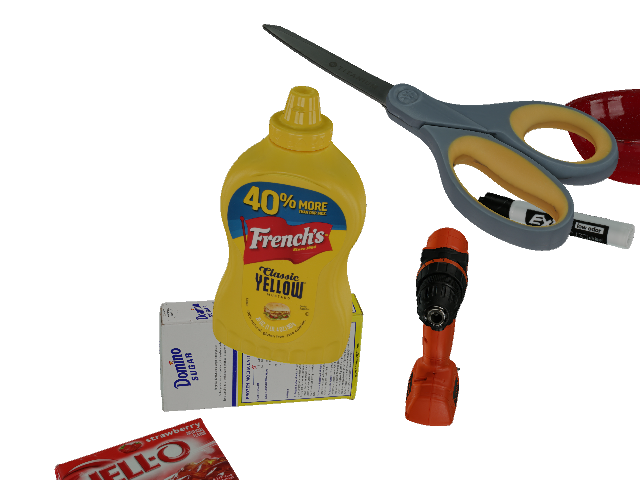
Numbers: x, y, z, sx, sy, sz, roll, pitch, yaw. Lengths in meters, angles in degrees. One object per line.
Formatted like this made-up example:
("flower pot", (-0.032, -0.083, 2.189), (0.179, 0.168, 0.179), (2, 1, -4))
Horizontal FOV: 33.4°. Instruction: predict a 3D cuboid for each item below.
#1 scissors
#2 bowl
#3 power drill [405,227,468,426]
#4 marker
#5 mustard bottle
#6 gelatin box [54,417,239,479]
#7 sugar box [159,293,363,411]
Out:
("scissors", (0.063, -0.070, 0.528), (0.096, 0.016, 0.202), (-25, 53, -21))
("bowl", (0.299, -0.092, 0.974), (0.162, 0.055, 0.162), (-4, 24, 2))
("power drill", (0.125, 0.099, 1.131), (0.057, 0.188, 0.184), (8, 25, 9))
("marker", (0.177, -0.016, 0.813), (0.121, 0.020, 0.020), (15, 7, 28))
("mustard bottle", (-0.019, -0.011, 0.713), (0.096, 0.192, 0.058), (11, 29, 8))
("gelatin box", (-0.093, 0.139, 0.584), (0.089, 0.030, 0.073), (-15, 28, -20))
("sugar box", (-0.054, 0.098, 0.947), (0.176, 0.093, 0.048), (0, 26, -8))
